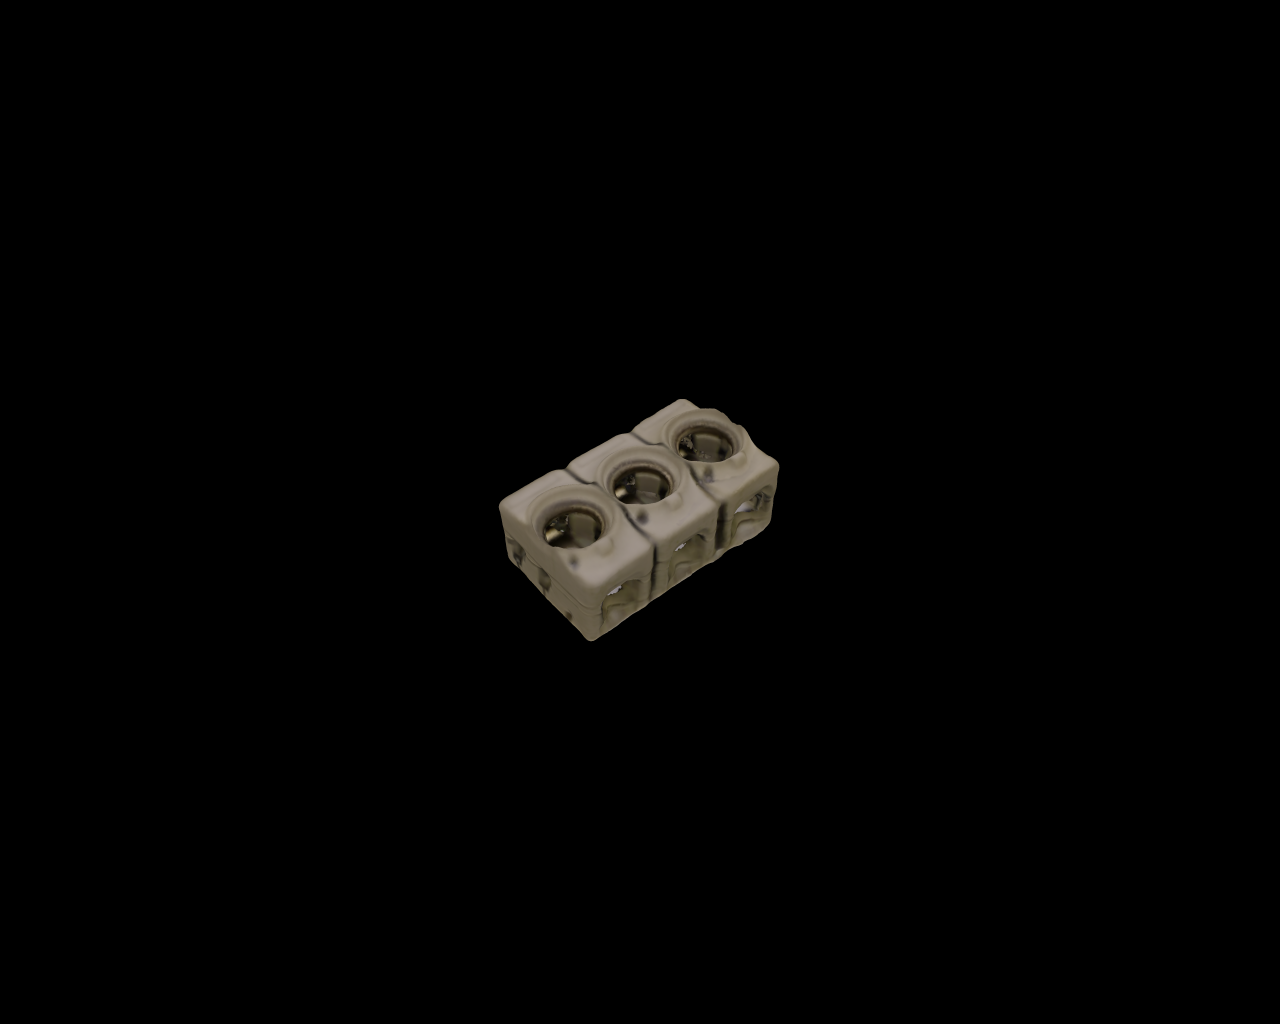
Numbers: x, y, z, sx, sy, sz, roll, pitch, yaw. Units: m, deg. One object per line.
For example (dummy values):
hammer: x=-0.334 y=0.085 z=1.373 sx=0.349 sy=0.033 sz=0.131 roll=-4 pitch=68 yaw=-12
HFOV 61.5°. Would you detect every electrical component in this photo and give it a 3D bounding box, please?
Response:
electrical component: x=0.001 y=-0.003 z=0.650 sx=0.150 sy=0.061 sz=0.089 roll=-32 pitch=54 yaw=-27
